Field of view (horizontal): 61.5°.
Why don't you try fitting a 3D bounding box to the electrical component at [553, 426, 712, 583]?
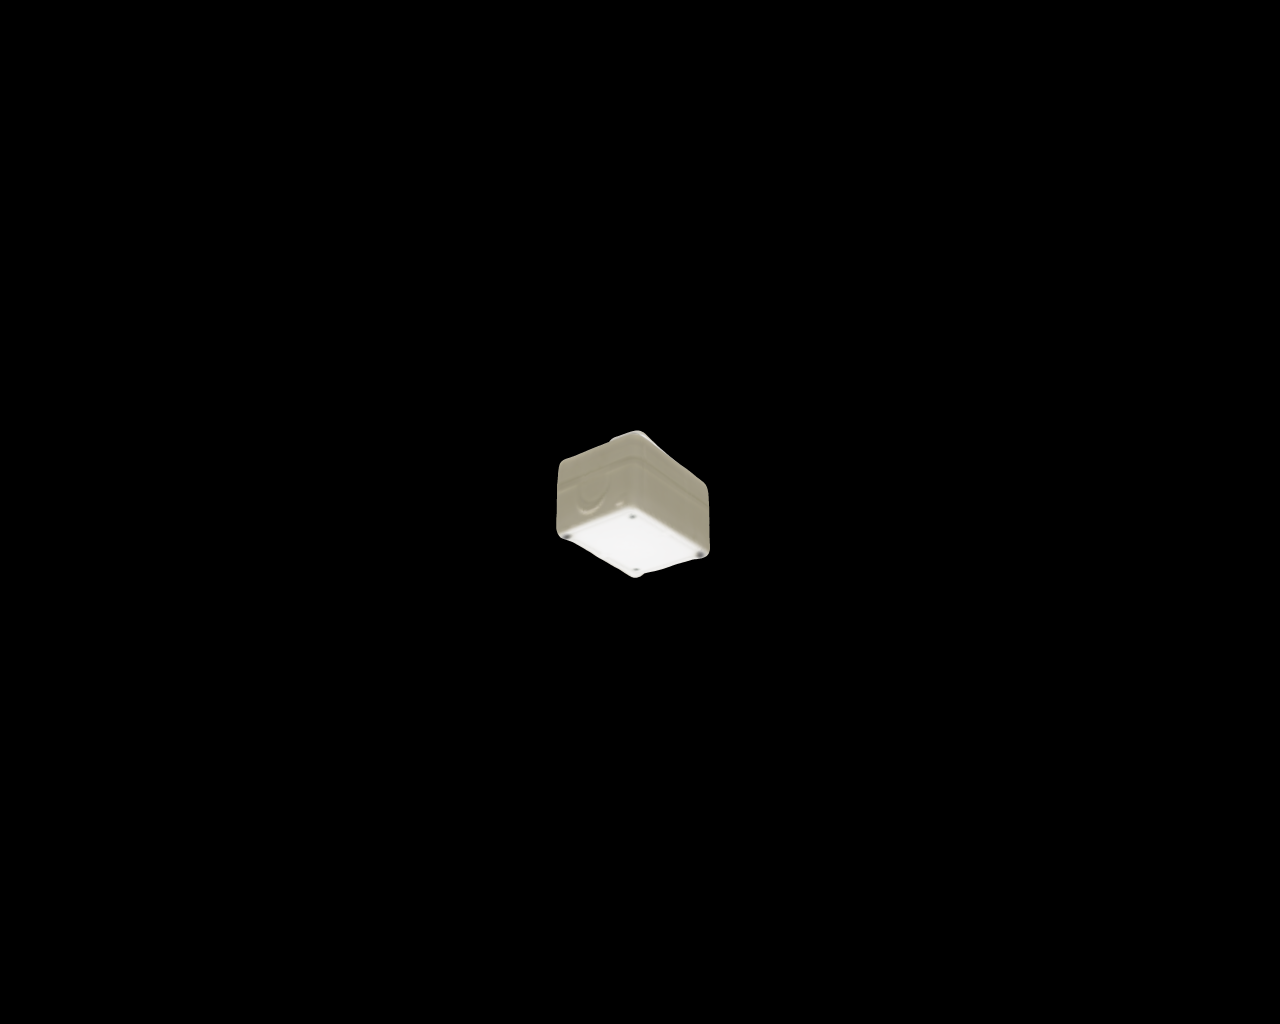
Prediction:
[{"bbox_3d":[0.001,-0.003,0.650,0.061,0.061,0.096,-19,-34,31],"label":"electrical component"}]
